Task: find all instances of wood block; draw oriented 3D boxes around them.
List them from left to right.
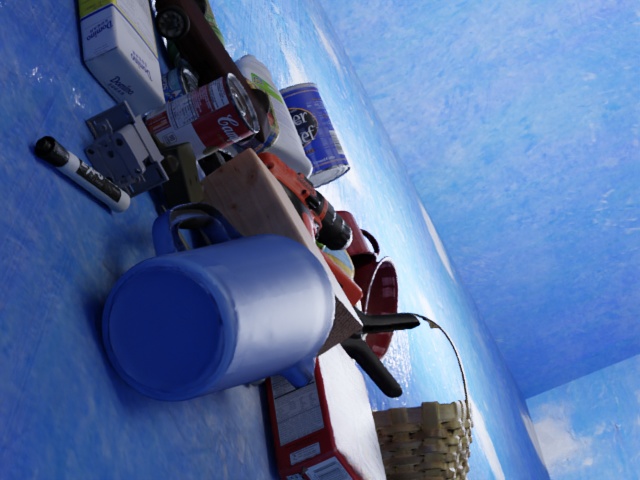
[{"bbox_3d":[-0.051,0.019,1.092,0.206,0.090,0.090,59,6,34],"label":"wood block"}]

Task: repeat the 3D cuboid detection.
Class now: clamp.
[{"bbox_3d":[-0.090,-0.053,1.287,0.209,0.036,0.164,43,25,-58],"label":"clamp"},{"bbox_3d":[0.047,0.109,1.325,0.171,0.039,0.120,33,46,-4],"label":"clamp"}]

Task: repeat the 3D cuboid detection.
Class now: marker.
[{"bbox_3d":[-0.193,-0.053,0.869,0.121,0.020,0.020,45,23,-60],"label":"marker"}]

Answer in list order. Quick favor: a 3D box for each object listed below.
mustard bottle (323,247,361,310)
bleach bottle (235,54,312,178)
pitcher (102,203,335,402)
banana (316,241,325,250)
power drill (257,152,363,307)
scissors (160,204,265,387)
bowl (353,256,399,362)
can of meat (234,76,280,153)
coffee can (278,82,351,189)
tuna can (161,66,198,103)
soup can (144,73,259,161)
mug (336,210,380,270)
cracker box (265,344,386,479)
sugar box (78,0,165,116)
[{"bbox_3d":[0.002,0.038,1.435,0.096,0.058,0.191,27,25,-17],"label":"mustard bottle"},{"bbox_3d":[-0.080,-0.178,1.498,0.102,0.068,0.251,33,28,-34],"label":"bleach bottle"},{"bbox_3d":[-0.086,0.053,0.885,0.242,0.149,0.145,-3,108,-74],"label":"pitcher"},{"bbox_3d":[-0.037,-0.035,1.455,0.069,0.037,0.198,35,16,-19],"label":"banana"},{"bbox_3d":[-0.008,0.002,1.245,0.184,0.057,0.188,39,20,-38],"label":"power drill"},{"bbox_3d":[-0.102,0.052,1.073,0.202,0.016,0.096,64,10,-1],"label":"scissors"},{"bbox_3d":[0.065,0.100,1.534,0.162,0.055,0.162,7,90,-69],"label":"bowl"},{"bbox_3d":[-0.103,-0.165,1.352,0.083,0.058,0.102,30,33,-41],"label":"can of meat"},{"bbox_3d":[-0.026,-0.153,1.616,0.140,0.103,0.102,68,12,9],"label":"coffee can"},{"bbox_3d":[-0.152,-0.155,1.223,0.086,0.034,0.086,61,12,-24],"label":"tuna can"},{"bbox_3d":[-0.124,-0.122,1.111,0.068,0.102,0.068,61,13,-24],"label":"soup can"},{"bbox_3d":[0.036,0.009,1.562,0.117,0.093,0.081,-8,60,-31],"label":"mug"},{"bbox_3d":[0.003,0.191,1.129,0.164,0.072,0.214,57,13,-41],"label":"cracker box"},{"bbox_3d":[-0.206,-0.217,1.085,0.093,0.048,0.176,52,21,-50],"label":"sugar box"}]
